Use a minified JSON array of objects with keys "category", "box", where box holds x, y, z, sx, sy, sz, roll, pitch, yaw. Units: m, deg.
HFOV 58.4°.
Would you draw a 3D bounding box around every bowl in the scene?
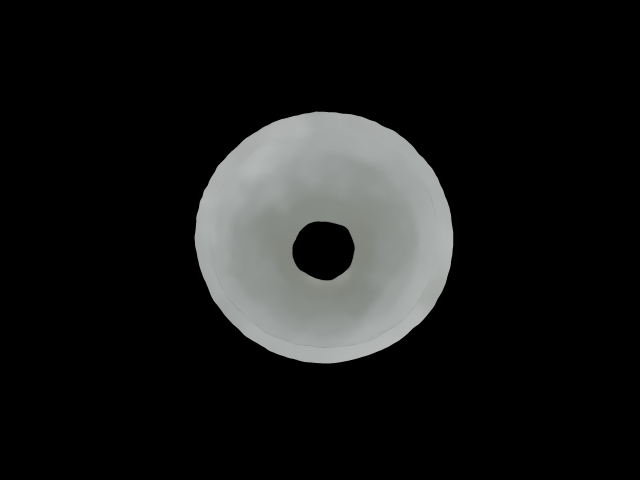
[{"category":"bowl","box":[0.004,0.001,0.400,0.167,0.075,0.167,0,78,0]}]
